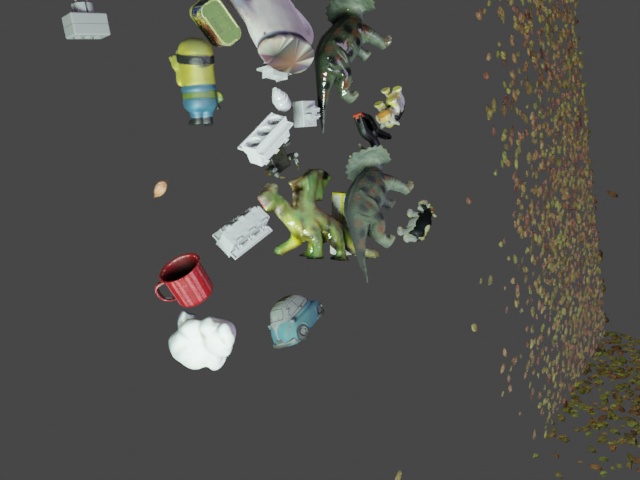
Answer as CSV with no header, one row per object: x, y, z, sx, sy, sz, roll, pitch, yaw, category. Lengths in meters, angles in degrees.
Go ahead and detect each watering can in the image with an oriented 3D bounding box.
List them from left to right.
-0.131,-0.496,1.153,0.347,0.102,0.228,3,59,-47,watering can

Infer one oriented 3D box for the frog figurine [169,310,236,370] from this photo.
-0.241,0.222,1.096,0.124,0.160,0.135,-40,121,-32,frog figurine

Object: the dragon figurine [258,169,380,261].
0.004,-0.068,1.343,0.410,0.122,0.243,3,86,-41,dragon figurine
